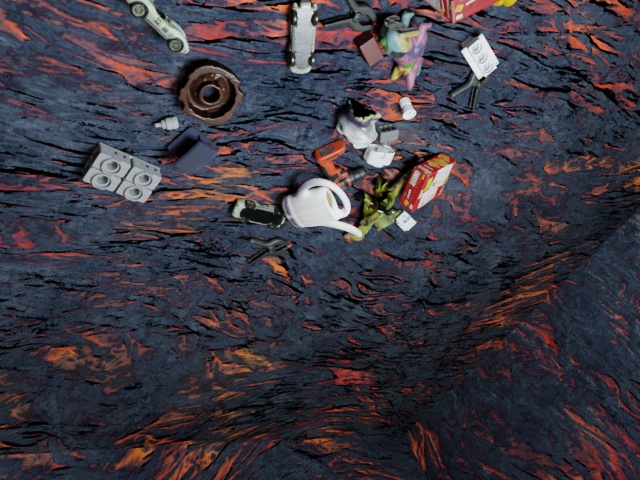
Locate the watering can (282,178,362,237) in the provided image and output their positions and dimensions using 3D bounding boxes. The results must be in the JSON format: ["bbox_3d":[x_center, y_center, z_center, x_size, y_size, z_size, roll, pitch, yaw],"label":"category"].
[{"bbox_3d":[0.005,-0.090,1.786,0.223,0.106,0.341,-12,141,19],"label":"watering can"}]

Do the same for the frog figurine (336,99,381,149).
[{"bbox_3d":[0.116,-0.347,1.642,0.137,0.126,0.155,17,139,2],"label":"frog figurine"}]

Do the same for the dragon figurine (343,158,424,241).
[{"bbox_3d":[0.253,-0.130,1.953,0.409,0.124,0.240,-37,155,6],"label":"dragon figurine"}]
